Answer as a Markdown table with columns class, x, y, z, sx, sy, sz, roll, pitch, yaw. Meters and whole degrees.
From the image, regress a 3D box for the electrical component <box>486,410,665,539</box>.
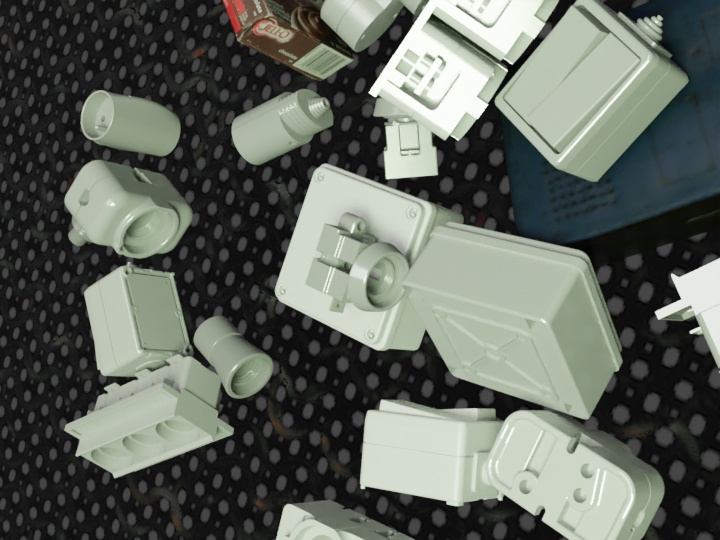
| class | x | y | z | sx | sy | sz | roll | pitch | yaw |
| --- | --- | --- | --- | --- | --- | --- | --- | --- | --- |
| electrical component | 0.135 | 0.128 | 0.666 | 0.095 | 0.059 | 0.053 | 31 | 103 | 36 |

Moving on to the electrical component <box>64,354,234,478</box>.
| class | x | y | z | sx | sy | sz | roll | pitch | yaw |
| --- | --- | --- | --- | --- | --- | --- | --- | --- | --- |
| electrical component | -0.173 | 0.121 | 0.893 | 0.121 | 0.079 | 0.063 | -24 | 41 | 33 |

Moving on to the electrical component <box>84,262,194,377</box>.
| class | x | y | z | sx | sy | sz | roll | pitch | yaw |
| --- | --- | --- | --- | --- | --- | --- | --- | --- | --- |
| electrical component | -0.195 | 0.041 | 0.925 | 0.061 | 0.062 | 0.096 | -29 | 68 | 31 |

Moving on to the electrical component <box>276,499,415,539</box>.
| class | x | y | z | sx | sy | sz | roll | pitch | yaw |
| --- | --- | --- | --- | --- | --- | --- | --- | --- | --- |
| electrical component | -0.015 | 0.204 | 0.772 | 0.089 | 0.056 | 0.050 | 16 | 94 | 37 |

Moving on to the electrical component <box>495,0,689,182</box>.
| class | x | y | z | sx | sy | sz | roll | pitch | yaw |
| --- | --- | --- | --- | --- | --- | --- | --- | --- | --- |
| electrical component | 0.132 | -0.107 | 0.606 | 0.096 | 0.061 | 0.061 | -50 | 58 | 22 |

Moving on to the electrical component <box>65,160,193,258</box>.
| class | x | y | z | sx | sy | sz | roll | pitch | yaw |
| --- | --- | --- | --- | --- | --- | --- | --- | --- | --- |
| electrical component | -0.193 | -0.050 | 0.915 | 0.059 | 0.095 | 0.053 | 48 | 112 | 31 |

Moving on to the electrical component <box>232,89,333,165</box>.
| class | x | y | z | sx | sy | sz | roll | pitch | yaw |
| --- | --- | --- | --- | --- | --- | --- | --- | --- | --- |
| electrical component | -0.058 | -0.117 | 0.854 | 0.081 | 0.043 | 0.043 | -20 | 72 | 34 |

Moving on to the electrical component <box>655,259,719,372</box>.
| class | x | y | z | sx | sy | sz | roll | pitch | yaw |
| --- | --- | --- | --- | --- | --- | --- | --- | --- | --- |
| electrical component | 0.221 | 0.022 | 0.626 | 0.081 | 0.042 | 0.063 | -30 | 69 | 31 |

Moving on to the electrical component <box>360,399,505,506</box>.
| class | x | y | z | sx | sy | sz | roll | pitch | yaw |
| --- | --- | --- | --- | --- | --- | --- | --- | --- | --- |
| electrical component | 0.056 | 0.121 | 0.725 | 0.096 | 0.062 | 0.061 | 2 | 85 | 37 |

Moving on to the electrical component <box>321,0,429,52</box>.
| class | x | y | z | sx | sy | sz | roll | pitch | yaw |
| --- | --- | --- | --- | --- | --- | --- | --- | --- | --- |
| electrical component | 0.040 | -0.212 | 0.788 | 0.073 | 0.052 | 0.138 | 45 | 114 | 5 |

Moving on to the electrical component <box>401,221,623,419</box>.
| class | x | y | z | sx | sy | sz | roll | pitch | yaw |
| --- | --- | --- | --- | --- | --- | --- | --- | --- | --- |
| electrical component | 0.097 | 0.031 | 0.673 | 0.109 | 0.108 | 0.056 | 15 | 60 | 37 |

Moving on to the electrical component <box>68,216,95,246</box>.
| class | x | y | z | sx | sy | sz | roll | pitch | yaw |
| --- | --- | --- | --- | --- | --- | --- | --- | --- | --- |
| electrical component | -0.243 | -0.046 | 0.985 | 0.062 | 0.043 | 0.043 | -39 | 63 | 28 |

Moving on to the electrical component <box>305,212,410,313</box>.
| class | x | y | z | sx | sy | sz | roll | pitch | yaw |
| --- | --- | --- | --- | --- | --- | --- | --- | --- | --- |
| electrical component | 0.000 | 0.000 | 0.722 | 0.055 | 0.048 | 0.066 | 24 | 99 | 44 |

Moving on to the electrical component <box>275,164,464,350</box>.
| class | x | y | z | sx | sy | sz | roll | pitch | yaw |
| --- | --- | --- | --- | --- | --- | --- | --- | --- | --- |
| electrical component | 0.005 | -0.009 | 0.784 | 0.109 | 0.056 | 0.108 | 24 | 99 | 37 |

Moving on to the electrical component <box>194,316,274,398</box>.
| class | x | y | z | sx | sy | sz | roll | pitch | yaw |
| --- | --- | --- | --- | --- | --- | --- | --- | --- | --- |
| electrical component | -0.105 | 0.067 | 0.869 | 0.065 | 0.044 | 0.044 | 42 | 109 | 38 |

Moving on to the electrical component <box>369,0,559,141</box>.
| class | x | y | z | sx | sy | sz | roll | pitch | yaw |
| --- | --- | --- | --- | --- | --- | --- | --- | --- | --- |
| electrical component | 0.069 | -0.152 | 0.681 | 0.060 | 0.186 | 0.105 | 34 | 108 | -4 |

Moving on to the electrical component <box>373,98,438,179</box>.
| class | x | y | z | sx | sy | sz | roll | pitch | yaw |
| --- | --- | --- | --- | --- | --- | --- | --- | --- | --- |
| electrical component | 0.035 | -0.096 | 0.764 | 0.048 | 0.066 | 0.055 | -4 | 100 | 3 |

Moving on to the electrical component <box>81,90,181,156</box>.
| class | x | y | z | sx | sy | sz | roll | pitch | yaw |
| --- | --- | --- | --- | --- | --- | --- | --- | --- | --- |
| electrical component | -0.214 | -0.129 | 0.952 | 0.079 | 0.077 | 0.043 | 5 | 87 | 38 |
